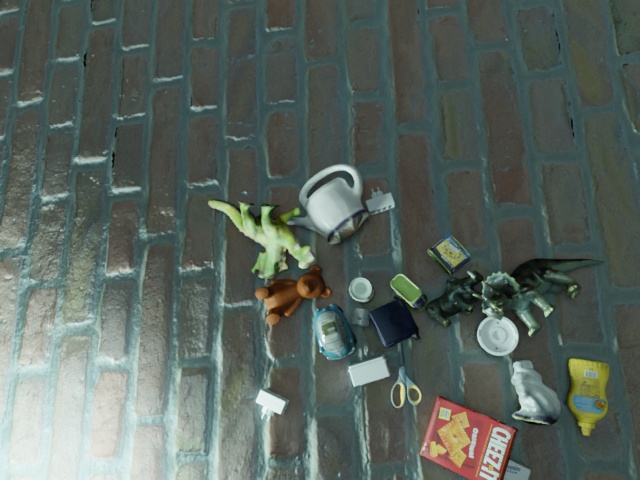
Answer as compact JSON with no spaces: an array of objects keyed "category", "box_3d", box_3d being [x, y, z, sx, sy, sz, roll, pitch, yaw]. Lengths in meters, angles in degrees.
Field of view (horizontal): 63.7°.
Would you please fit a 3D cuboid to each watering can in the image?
[{"category":"watering can","box_3d":[0.005,-0.081,1.604,0.345,0.103,0.227,-39,72,12]}]

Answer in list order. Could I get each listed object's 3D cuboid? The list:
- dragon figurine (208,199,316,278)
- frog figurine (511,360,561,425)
[{"category":"dragon figurine","box_3d":[-0.183,0.002,1.593,0.411,0.123,0.241,7,98,30]},{"category":"frog figurine","box_3d":[0.576,0.405,1.373,0.137,0.121,0.162,19,69,-20]}]
